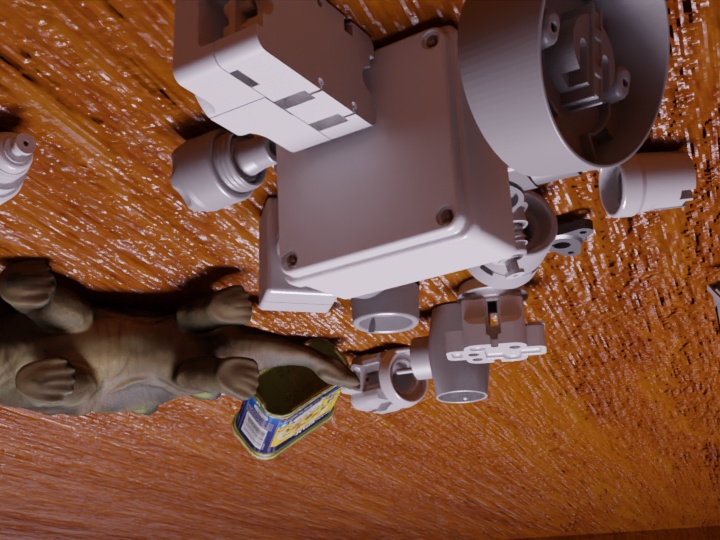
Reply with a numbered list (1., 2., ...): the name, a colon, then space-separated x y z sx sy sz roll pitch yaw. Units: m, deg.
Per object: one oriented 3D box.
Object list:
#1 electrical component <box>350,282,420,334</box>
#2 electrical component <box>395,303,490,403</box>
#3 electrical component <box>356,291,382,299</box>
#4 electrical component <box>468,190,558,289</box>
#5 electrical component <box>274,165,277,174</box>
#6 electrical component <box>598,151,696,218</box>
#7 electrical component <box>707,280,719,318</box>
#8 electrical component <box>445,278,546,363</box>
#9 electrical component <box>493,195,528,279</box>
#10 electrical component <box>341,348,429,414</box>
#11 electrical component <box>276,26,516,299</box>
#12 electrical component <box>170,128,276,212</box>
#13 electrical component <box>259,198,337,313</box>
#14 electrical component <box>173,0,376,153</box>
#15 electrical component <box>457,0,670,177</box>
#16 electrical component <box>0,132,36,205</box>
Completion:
1. electrical component: 0.019 0.019 0.810 0.055 0.047 0.055 -1 160 -1
2. electrical component: 0.067 0.073 0.918 0.079 0.077 0.043 -9 158 21
3. electrical component: 0.000 0.000 0.765 0.043 0.043 0.062 8 159 -24
4. electrical component: 0.098 -0.022 0.700 0.055 0.055 0.047 2 156 -10
5. electrical component: -0.019 -0.055 0.616 0.062 0.043 0.043 14 154 -32
6. electrical component: 0.172 -0.053 0.644 0.046 0.040 0.040 -5 160 -9
7. electrical component: 0.301 0.021 0.802 0.042 0.081 0.063 -20 132 -10
8. electrical component: 0.107 0.039 0.858 0.078 0.057 0.058 -5 159 9
9. electrical component: 0.081 -0.033 0.643 0.040 0.078 0.040 -15 165 -4
10. electrical component: 0.028 0.106 1.034 0.078 0.058 0.057 15 157 -37
11. electrical component: 0.015 -0.050 0.539 0.109 0.108 0.056 -15 159 32
12. electrical component: -0.072 -0.059 0.602 0.062 0.043 0.043 -16 155 31
13. electrical component: -0.036 -0.016 0.687 0.047 0.065 0.076 3 159 -13
14. electrical component: -0.041 -0.096 0.495 0.056 0.050 0.089 -15 156 31
15. electrical component: 0.089 -0.090 0.459 0.064 0.099 0.099 -12 158 41
16. electrical component: -0.206 -0.057 0.600 0.040 0.040 0.078 18 152 -42
